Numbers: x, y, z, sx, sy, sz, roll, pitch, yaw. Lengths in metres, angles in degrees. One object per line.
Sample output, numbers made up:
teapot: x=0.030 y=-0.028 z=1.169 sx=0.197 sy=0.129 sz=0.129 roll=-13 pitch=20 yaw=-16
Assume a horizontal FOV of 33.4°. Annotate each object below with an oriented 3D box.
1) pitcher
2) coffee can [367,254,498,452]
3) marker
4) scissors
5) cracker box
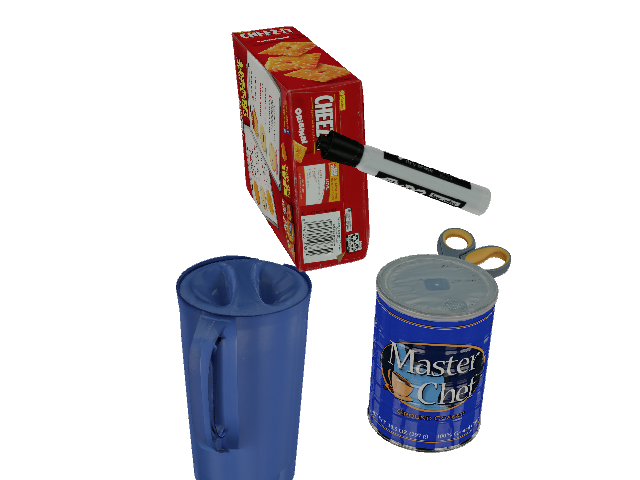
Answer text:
pitcher: x=-0.082 y=0.150 z=1.086 sx=0.149 sy=0.243 sz=0.145 roll=-10 pitch=27 yaw=-24
coffee can: x=0.095 y=0.097 z=0.928 sx=0.103 sy=0.140 sz=0.103 roll=2 pitch=28 yaw=-1
marker: x=0.053 y=-0.043 z=0.682 sx=0.121 sy=0.020 sz=0.020 roll=19 pitch=-6 yaw=-18
scissors: x=0.130 y=0.027 z=1.212 sx=0.201 sy=0.016 sz=0.096 roll=-11 pitch=41 yaw=-33
cracker box: x=-0.020 y=-0.092 z=0.971 sx=0.072 sy=0.164 sz=0.214 roll=-9 pitch=25 yaw=-13
